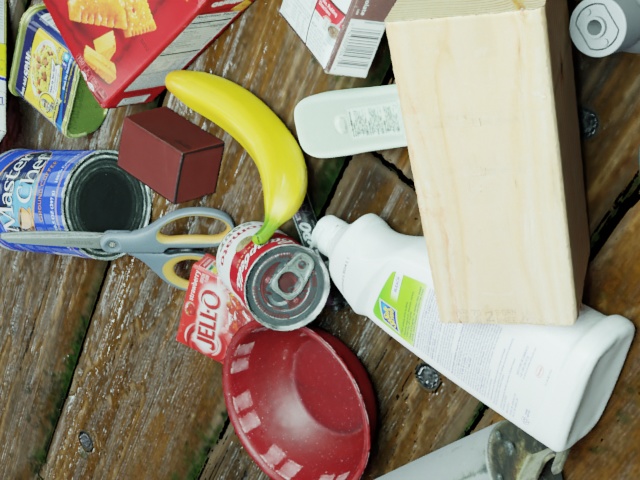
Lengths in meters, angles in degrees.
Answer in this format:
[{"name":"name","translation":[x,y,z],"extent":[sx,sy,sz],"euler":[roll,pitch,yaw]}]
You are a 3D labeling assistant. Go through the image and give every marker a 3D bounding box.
[{"name":"marker","translation":[-0.006,0.001,0.874],"extent":[0.020,0.020,0.121],"euler":[-18,93,44]}]

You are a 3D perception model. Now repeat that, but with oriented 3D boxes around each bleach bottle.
[{"name":"bleach bottle","translation":[0.094,0.043,0.771],"extent":[0.251,0.067,0.103],"euler":[33,127,32]}]

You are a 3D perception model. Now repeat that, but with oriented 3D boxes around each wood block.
[{"name":"wood block","translation":[0.109,-0.057,0.651],"extent":[0.090,0.090,0.206],"euler":[-1,122,21]}]

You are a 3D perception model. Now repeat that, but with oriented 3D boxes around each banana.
[{"name":"banana","translation":[-0.059,-0.081,0.857],"extent":[0.198,0.069,0.037],"euler":[58,153,35]}]

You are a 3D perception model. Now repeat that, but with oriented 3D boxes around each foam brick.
[{"name":"foam brick","translation":[-0.132,-0.075,0.936],"extent":[0.078,0.052,0.051],"euler":[33,125,29]}]

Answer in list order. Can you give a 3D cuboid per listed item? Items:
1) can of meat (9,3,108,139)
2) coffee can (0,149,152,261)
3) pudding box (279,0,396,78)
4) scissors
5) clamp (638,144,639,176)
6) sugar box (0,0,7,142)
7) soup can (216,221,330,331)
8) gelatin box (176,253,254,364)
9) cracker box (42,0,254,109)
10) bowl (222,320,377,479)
[{"name":"can of meat","translation":[-0.239,-0.158,1.000],"extent":[0.084,0.057,0.102],"euler":[40,128,22]},{"name":"coffee can","translation":[-0.245,-0.036,1.017],"extent":[0.141,0.102,0.103],"euler":[4,108,41]},{"name":"pudding box","translation":[0.018,-0.186,0.755],"extent":[0.090,0.039,0.114],"euler":[58,136,41]},{"name":"scissors","translation":[-0.172,0.016,0.949],"extent":[0.202,0.016,0.096],"euler":[-10,125,3]},{"name":"clamp","translation":[0.250,-0.069,0.607],"extent":[0.165,0.036,0.210],"euler":[31,126,30]},{"name":"sugar box","translation":[-0.343,-0.156,1.049],"extent":[0.093,0.048,0.176],"euler":[-41,45,42]},{"name":"soup can","translation":[-0.040,0.026,0.852],"extent":[0.102,0.068,0.068],"euler":[-147,48,-68]},{"name":"gelatin box","translation":[-0.084,0.066,0.946],"extent":[0.073,0.030,0.089],"euler":[26,123,12]},{"name":"cracker box","translation":[-0.145,-0.231,0.878],"extent":[0.214,0.071,0.164],"euler":[-34,82,43]},{"name":"bowl","translation":[-0.007,0.133,0.897],"extent":[0.162,0.055,0.162],"euler":[16,115,37]}]
